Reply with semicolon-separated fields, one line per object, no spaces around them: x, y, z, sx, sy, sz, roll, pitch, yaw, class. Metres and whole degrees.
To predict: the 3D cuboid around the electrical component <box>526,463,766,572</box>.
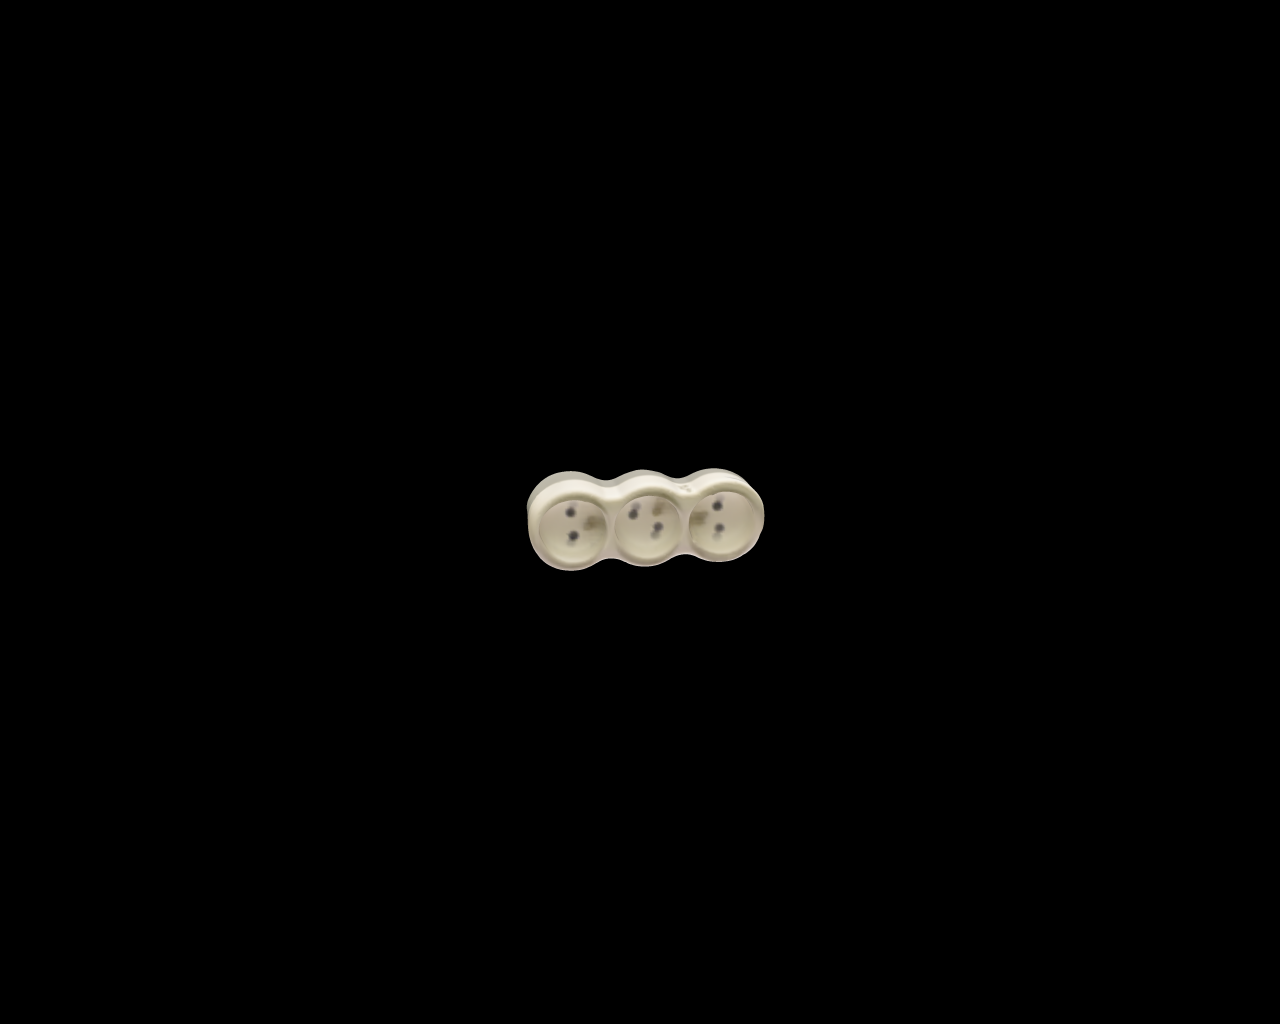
0.001;-0.003;0.650;0.138;0.052;0.074;-3;20;-7;electrical component
